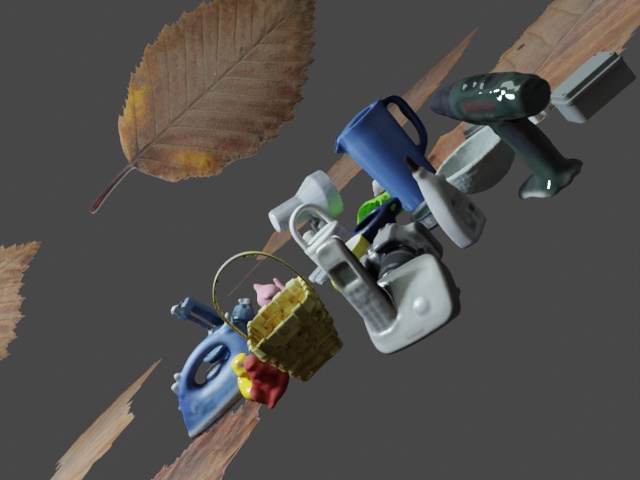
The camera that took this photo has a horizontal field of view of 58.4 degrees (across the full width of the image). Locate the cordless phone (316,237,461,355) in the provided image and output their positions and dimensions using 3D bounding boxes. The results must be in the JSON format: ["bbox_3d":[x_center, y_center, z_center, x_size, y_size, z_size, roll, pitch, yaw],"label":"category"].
[{"bbox_3d":[0.089,0.055,0.782,0.147,0.185,0.094,-38,13,31],"label":"cordless phone"}]

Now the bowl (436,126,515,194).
[{"bbox_3d":[0.295,-0.137,1.045,0.167,0.075,0.167,-42,11,11],"label":"bowl"}]

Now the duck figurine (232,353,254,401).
[{"bbox_3d":[-0.137,0.259,1.117,0.104,0.086,0.078,-34,15,45],"label":"duck figurine"}]

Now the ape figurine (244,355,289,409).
[{"bbox_3d":[-0.101,0.244,1.026,0.077,0.092,0.076,-41,11,16],"label":"ape figurine"}]

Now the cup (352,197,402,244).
[{"bbox_3d":[0.135,-0.018,1.134,0.118,0.095,0.091,-45,11,-2],"label":"cup"}]

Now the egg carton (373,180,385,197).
[{"bbox_3d":[0.206,-0.170,1.516,0.107,0.069,0.150,-30,18,53],"label":"egg carton"}]

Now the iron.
[{"bbox_3d":[-0.226,0.283,1.211,0.258,0.141,0.118,-46,11,-6],"label":"iron"}]

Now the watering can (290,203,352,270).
[{"bbox_3d":[0.010,0.006,1.240,0.172,0.194,0.101,-30,18,52],"label":"watering can"}]

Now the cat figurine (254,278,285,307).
[{"bbox_3d":[-0.106,0.136,1.383,0.067,0.118,0.128,-39,12,24],"label":"cat figurine"}]

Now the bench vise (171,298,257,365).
[{"bbox_3d":[-0.245,0.203,1.368,0.121,0.220,0.207,-40,12,22],"label":"bench vise"}]

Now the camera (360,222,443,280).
[{"bbox_3d":[0.118,0.044,0.946,0.143,0.101,0.137,-39,12,28],"label":"camera"}]

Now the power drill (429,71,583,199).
[{"bbox_3d":[0.275,-0.159,0.844,0.076,0.208,0.229,-46,11,-10],"label":"power drill"}]

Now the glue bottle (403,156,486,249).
[{"bbox_3d":[0.192,-0.069,0.908,0.037,0.173,0.078,-33,16,45],"label":"glue bottle"}]

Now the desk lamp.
[{"bbox_3d":[-0.008,-0.034,1.406,0.203,0.213,0.117,-47,11,-13],"label":"desk lamp"}]
